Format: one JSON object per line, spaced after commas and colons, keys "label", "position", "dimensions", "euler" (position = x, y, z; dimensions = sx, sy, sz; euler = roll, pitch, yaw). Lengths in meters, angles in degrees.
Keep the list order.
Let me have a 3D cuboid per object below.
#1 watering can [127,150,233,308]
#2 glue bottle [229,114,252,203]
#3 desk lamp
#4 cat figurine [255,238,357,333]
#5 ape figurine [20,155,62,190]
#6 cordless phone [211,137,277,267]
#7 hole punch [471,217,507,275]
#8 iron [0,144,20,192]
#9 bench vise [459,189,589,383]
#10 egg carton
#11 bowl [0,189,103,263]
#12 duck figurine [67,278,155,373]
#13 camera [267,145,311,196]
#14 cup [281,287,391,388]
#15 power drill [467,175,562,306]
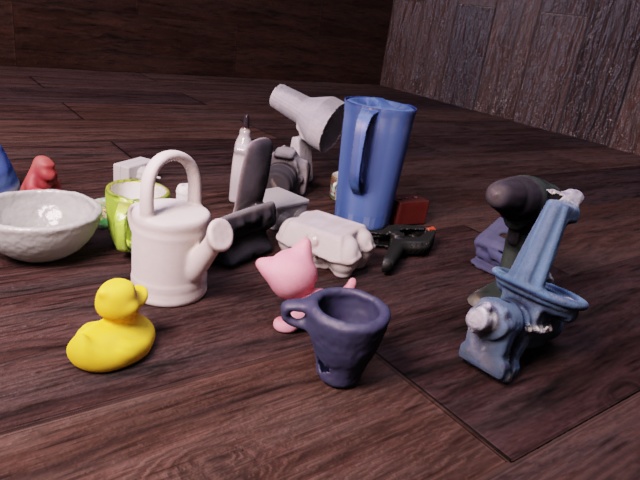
{"label": "watering can", "position": [-0.185, -0.019, 0.739], "dimensions": [0.172, 0.194, 0.101], "euler": [12, 22, 10]}
{"label": "glue bottle", "position": [-0.153, -0.164, 1.140], "dimensions": [0.037, 0.173, 0.078], "euler": [8, 22, 1]}
{"label": "desk lamp", "position": [-0.048, -0.235, 1.298], "dimensions": [0.202, 0.213, 0.118], "euler": [17, 24, 22]}
{"label": "cat figurine", "position": [-0.015, 0.058, 0.712], "dimensions": [0.127, 0.118, 0.067], "euler": [13, 22, 13]}
{"label": "ape figurine", "position": [-0.469, -0.097, 0.971], "dimensions": [0.076, 0.092, 0.078], "euler": [13, 22, 13]}
{"label": "cordless phone", "position": [-0.129, -0.065, 0.886], "dimensions": [0.094, 0.185, 0.148], "euler": [18, 24, 24]}
{"label": "hole punch", "position": [0.329, 0.013, 0.982], "dimensions": [0.101, 0.091, 0.108], "euler": [-12, 30, -41]}
{"label": "iron", "position": [-0.575, -0.121, 0.928], "dimensions": [0.118, 0.141, 0.258], "euler": [9, 22, 3]}
{"label": "bench vise", "position": [0.259, 0.054, 0.682], "dimensions": [0.121, 0.220, 0.208], "euler": [18, 24, 25]}
{"label": "egg carton", "position": [0.008, 0.003, 0.922], "dimensions": [0.150, 0.069, 0.107], "euler": [19, 24, 25]}
{"label": "bowl", "position": [-0.397, -0.013, 0.813], "dimensions": [0.167, 0.075, 0.167], "euler": [7, 22, -3]}
{"label": "duck figurine", "position": [-0.223, 0.085, 0.616], "dimensions": [0.077, 0.086, 0.105], "euler": [17, 24, 22]}
{"label": "camera", "position": [-0.097, -0.142, 1.202], "dimensions": [0.143, 0.101, 0.137], "euler": [9, 22, 3]}
{"label": "cup", "position": [0.012, 0.110, 0.624], "dimensions": [0.118, 0.095, 0.091], "euler": [7, 22, -3]}
{"label": "power drill", "position": [0.283, 0.003, 0.831], "dimensions": [0.075, 0.208, 0.230], "euler": [24, 27, 34]}
